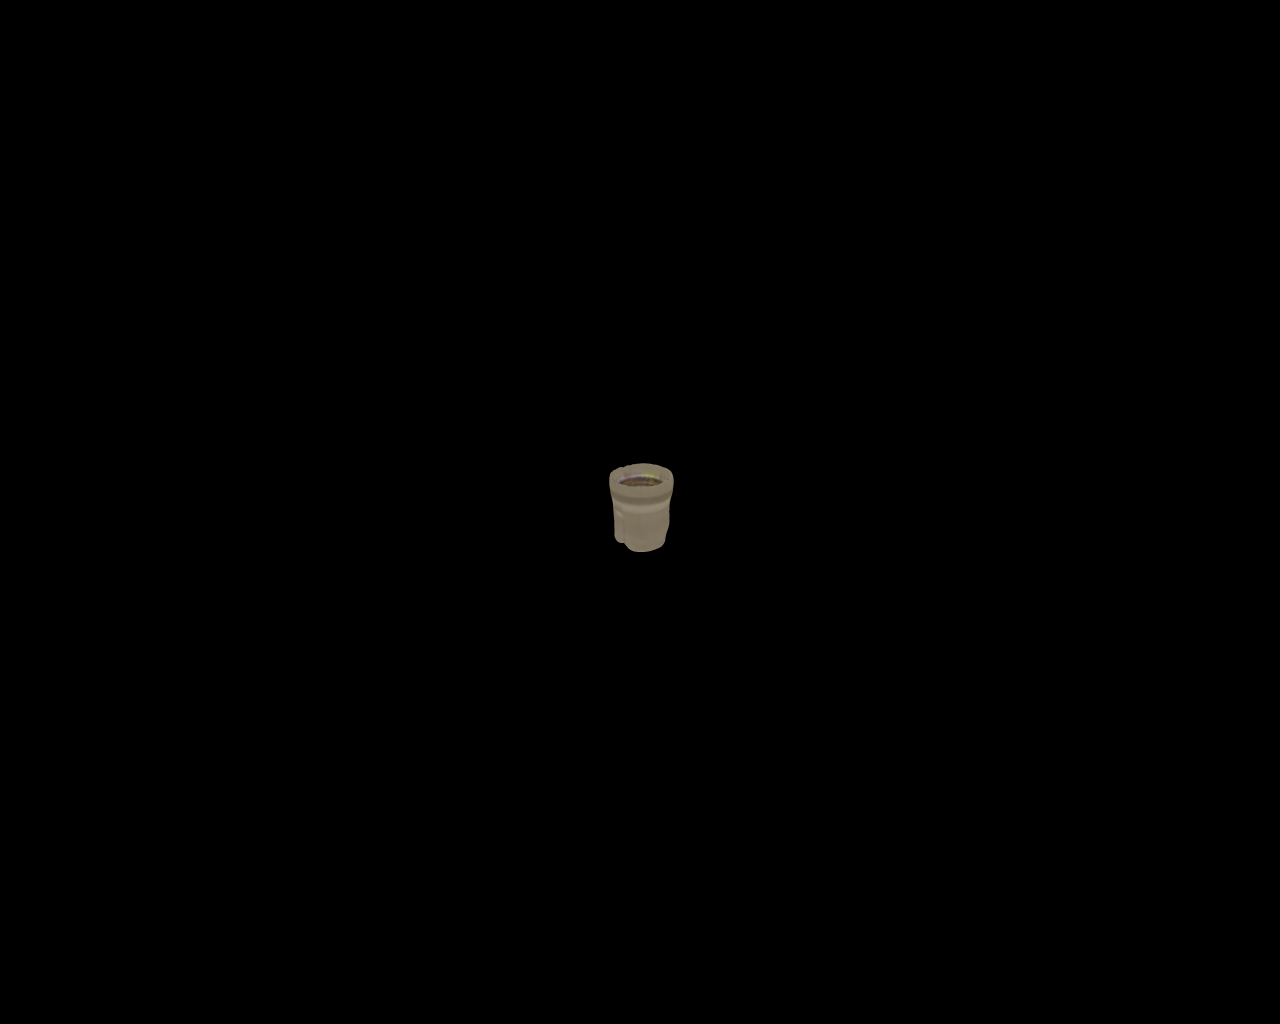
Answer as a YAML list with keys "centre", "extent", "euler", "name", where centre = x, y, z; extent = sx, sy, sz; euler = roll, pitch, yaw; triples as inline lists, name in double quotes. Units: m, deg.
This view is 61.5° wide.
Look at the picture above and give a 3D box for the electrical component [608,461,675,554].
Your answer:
- centre: [0.001, -0.003, 0.650]
  extent: [0.040, 0.046, 0.040]
  euler: [0, 24, 0]
  name: "electrical component"
